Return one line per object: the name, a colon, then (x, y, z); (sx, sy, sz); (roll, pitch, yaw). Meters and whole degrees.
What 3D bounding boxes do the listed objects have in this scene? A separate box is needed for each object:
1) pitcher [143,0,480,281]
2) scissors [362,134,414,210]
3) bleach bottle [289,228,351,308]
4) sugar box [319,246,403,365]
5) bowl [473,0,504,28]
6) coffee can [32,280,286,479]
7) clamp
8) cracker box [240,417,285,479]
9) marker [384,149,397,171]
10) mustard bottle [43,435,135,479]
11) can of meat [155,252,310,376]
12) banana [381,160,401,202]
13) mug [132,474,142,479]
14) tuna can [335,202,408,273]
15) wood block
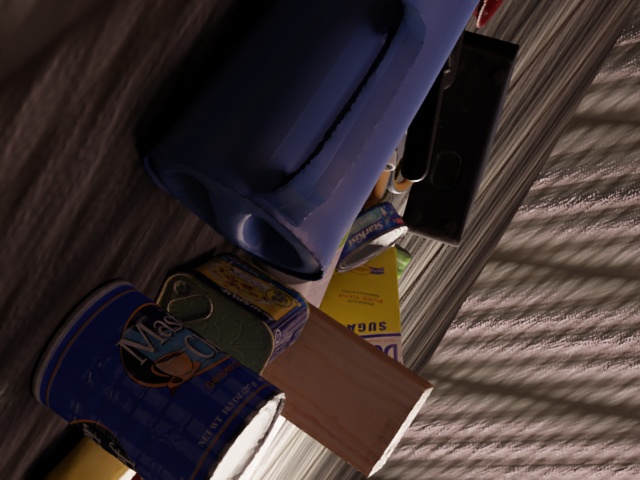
pitcher: (0.011, -0.104, 0.678); (0.242, 0.149, 0.145); (-57, 153, -14)
scissors: (0.085, -0.121, 1.071); (0.096, 0.016, 0.202); (-2, 119, -48)
bleach bottle: (-0.007, 0.001, 1.032); (0.251, 0.068, 0.102); (-65, 169, 22)
sugar box: (0.037, 0.082, 1.127); (0.048, 0.093, 0.176); (112, -19, -49)
bowl: (0.166, -0.279, 0.982); (0.162, 0.055, 0.162); (-56, 172, -12)
coffee can: (-0.109, 0.107, 0.729); (0.102, 0.140, 0.103); (-52, 166, -19)
clamp: (0.107, -0.163, 1.008); (0.209, 0.036, 0.164); (-57, 150, -56)
cracker box: (-0.107, 0.220, 1.162); (0.164, 0.072, 0.213); (-57, 168, 5)
marker: (0.066, -0.122, 0.986); (0.020, 0.020, 0.121); (86, 11, -69)
mustard bottle: (-0.147, 0.145, 0.861); (0.191, 0.058, 0.096); (-53, 177, -20)
can of meat: (-0.068, 0.058, 0.853); (0.057, 0.102, 0.083); (-64, 167, 23)
banana: (0.042, -0.047, 1.146); (0.070, 0.037, 0.197); (-60, 167, 22)
mug: (-0.140, 0.204, 0.996); (0.081, 0.093, 0.117); (13, 79, -71)
tuna can: (0.046, -0.003, 1.097); (0.086, 0.034, 0.086); (-30, 168, -8)
wood block: (-0.012, 0.109, 0.940); (0.090, 0.206, 0.090); (-57, 167, 1)
